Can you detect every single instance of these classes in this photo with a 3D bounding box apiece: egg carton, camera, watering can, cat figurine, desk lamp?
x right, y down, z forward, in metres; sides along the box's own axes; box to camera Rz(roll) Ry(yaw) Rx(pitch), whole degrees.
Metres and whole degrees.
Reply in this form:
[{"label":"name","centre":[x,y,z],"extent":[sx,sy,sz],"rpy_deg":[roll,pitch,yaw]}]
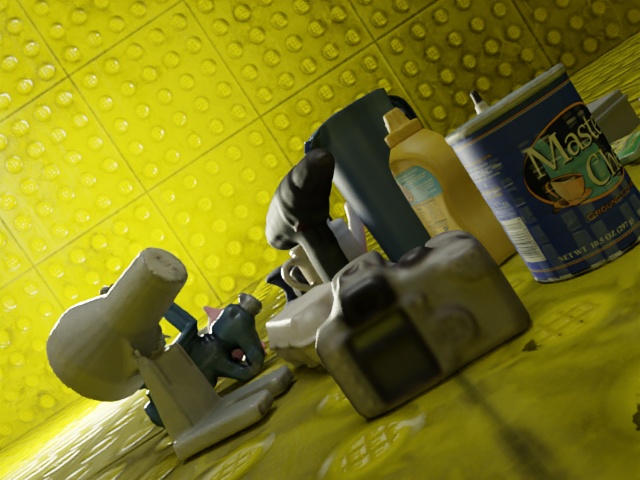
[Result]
[{"label":"egg carton","centre":[0.003,0.096,0.653],"extent":[0.107,0.069,0.150],"rpy_deg":[-35,3,-26]},{"label":"camera","centre":[0.068,0.047,0.455],"extent":[0.143,0.101,0.137],"rpy_deg":[-33,3,9]},{"label":"watering can","centre":[0.007,0.004,0.895],"extent":[0.100,0.194,0.173],"rpy_deg":[-30,4,40]},{"label":"cat figurine","centre":[-0.140,0.146,0.903],"extent":[0.067,0.118,0.127],"rpy_deg":[-34,3,-9]},{"label":"desk lamp","centre":[-0.174,0.127,0.638],"extent":[0.203,0.213,0.118],"rpy_deg":[-32,4,21]}]

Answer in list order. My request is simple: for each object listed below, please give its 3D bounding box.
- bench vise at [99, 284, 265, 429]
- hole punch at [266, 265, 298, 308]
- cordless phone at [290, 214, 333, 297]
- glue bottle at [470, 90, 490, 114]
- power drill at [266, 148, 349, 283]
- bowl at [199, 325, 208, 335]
[{"label":"bench vise","centre":[-0.193,0.126,0.813],"extent":[0.208,0.220,0.121],"rpy_deg":[-35,4,-25]},{"label":"hole punch","centre":[-0.044,0.080,1.198],"extent":[0.108,0.091,0.101],"rpy_deg":[-31,4,39]},{"label":"cordless phone","centre":[-0.014,0.012,1.081],"extent":[0.148,0.185,0.094],"rpy_deg":[-35,4,-23]},{"label":"glue bottle","centre":[0.356,-0.231,1.175],"extent":[0.078,0.173,0.037],"rpy_deg":[-32,4,19]},{"label":"power drill","centre":[0.010,0.002,0.752],"extent":[0.076,0.208,0.229],"rpy_deg":[-35,4,-27]},{"label":"bowl","centre":[-0.225,0.218,1.060],"extent":[0.167,0.075,0.167],"rpy_deg":[-33,3,2]}]
